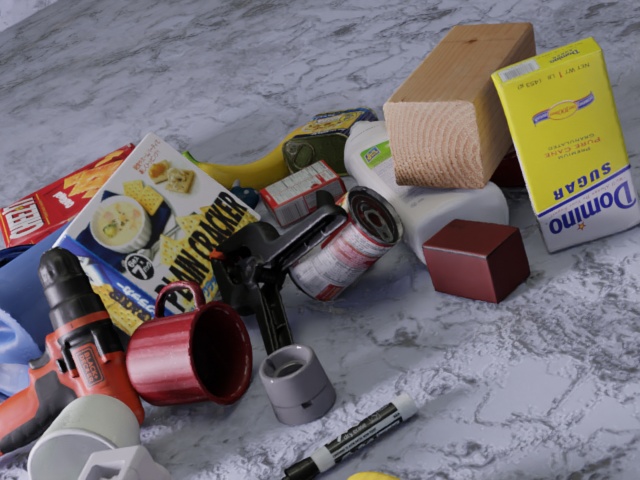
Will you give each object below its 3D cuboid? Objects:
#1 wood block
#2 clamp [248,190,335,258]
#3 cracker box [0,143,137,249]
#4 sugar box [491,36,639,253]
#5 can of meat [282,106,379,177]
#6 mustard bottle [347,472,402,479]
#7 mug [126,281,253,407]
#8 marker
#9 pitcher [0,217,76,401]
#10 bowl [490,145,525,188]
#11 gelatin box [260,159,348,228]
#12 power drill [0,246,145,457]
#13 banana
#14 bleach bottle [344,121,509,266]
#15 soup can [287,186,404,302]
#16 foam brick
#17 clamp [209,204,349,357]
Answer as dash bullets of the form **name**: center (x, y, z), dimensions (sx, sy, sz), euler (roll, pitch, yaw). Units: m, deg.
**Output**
- **wood block**: center (0.147, -0.138, 1.060), dimensions (0.091, 0.090, 0.205), euler (3, 32, 27)
- **clamp**: center (-0.007, 0.001, 1.134), dimensions (0.120, 0.039, 0.172), euler (-39, 25, -9)
- **cracker box**: center (-0.313, -0.040, 1.412), dimensions (0.213, 0.072, 0.164), euler (-28, 26, -10)
- **sugar box**: center (0.222, -0.081, 0.948), dimensions (0.093, 0.176, 0.048), euler (-19, 25, 9)
- **can of meat**: center (0.017, -0.121, 1.323), dimensions (0.102, 0.057, 0.083), euler (-4, 30, 32)
- **mustard bottle**: center (-0.003, 0.230, 0.671), dimensions (0.096, 0.058, 0.191), euler (9, 40, 48)
- **mug**: center (-0.122, 0.095, 0.966), dimensions (0.082, 0.117, 0.093), euler (-12, -3, 31)
- **marker**: center (0.023, 0.158, 0.833), dimensions (0.121, 0.020, 0.020), euler (-30, 27, -15)
- **pitcher**: center (-0.280, 0.050, 1.148), dimensions (0.145, 0.149, 0.242), euler (-28, 14, 41)
- **bowl**: center (0.211, -0.102, 1.134), dimensions (0.162, 0.055, 0.162), euler (-18, 26, 9)
- **gelatin box**: center (-0.020, -0.055, 1.257), dimensions (0.089, 0.030, 0.073), euler (-26, 25, -7)
- **power drill**: center (-0.272, 0.120, 0.983), dimensions (0.188, 0.184, 0.057), euler (-26, -10, 9)
- **banana**: center (-0.078, -0.094, 1.327), dimensions (0.197, 0.069, 0.037), euler (-17, 8, -40)
- **bleach bottle**: center (0.094, -0.069, 1.112), dimensions (0.102, 0.068, 0.251), euler (-25, 34, -6)
- **soup can**: center (0.022, 0.005, 1.022), dimensions (0.102, 0.068, 0.068), euler (-44, 13, 33)
- **foam brick**: center (0.142, 0.018, 0.967), dimensions (0.052, 0.051, 0.078), euler (-36, 29, -32)
- **clamp**: center (-0.052, 0.043, 1.015), dimensions (0.210, 0.036, 0.164), euler (6, 81, 58)
